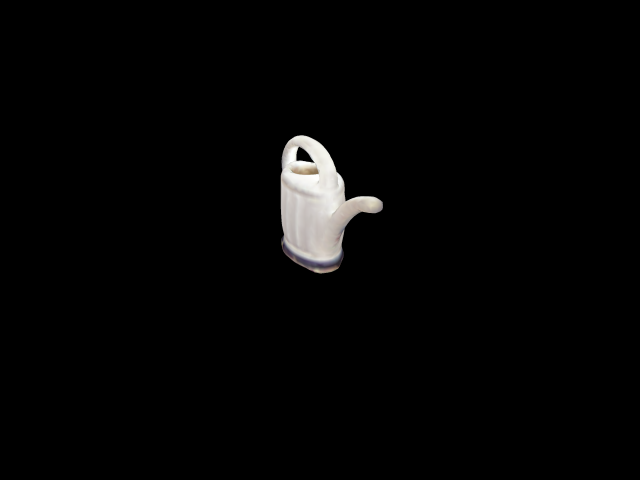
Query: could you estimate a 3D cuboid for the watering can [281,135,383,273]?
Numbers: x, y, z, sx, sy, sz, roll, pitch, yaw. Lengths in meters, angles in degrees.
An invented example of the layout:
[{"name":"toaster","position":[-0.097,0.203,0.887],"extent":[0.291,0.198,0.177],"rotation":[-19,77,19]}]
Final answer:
[{"name":"watering can","position":[0.003,-0.043,0.850],"extent":[0.104,0.220,0.353],"rotation":[-10,29,-20]}]
